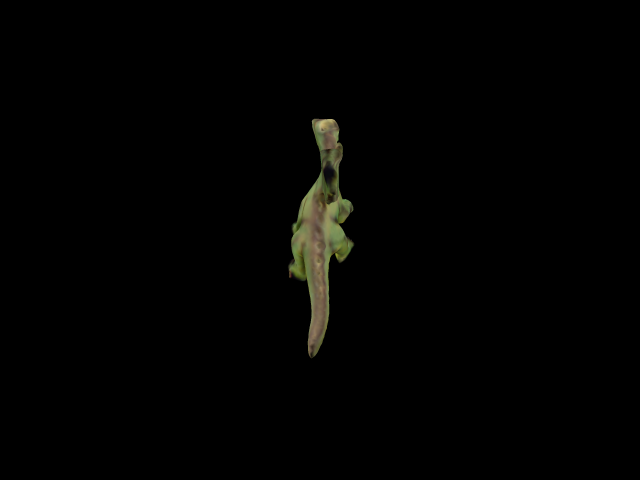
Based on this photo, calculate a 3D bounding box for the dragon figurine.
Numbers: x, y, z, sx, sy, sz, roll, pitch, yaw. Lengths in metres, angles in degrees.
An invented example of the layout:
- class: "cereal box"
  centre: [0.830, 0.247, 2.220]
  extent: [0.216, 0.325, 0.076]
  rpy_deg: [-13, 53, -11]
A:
- class: "dragon figurine"
  centre: [0.003, -0.043, 0.850]
  extent: [0.122, 0.420, 0.237]
  rpy_deg: [0, -38, 0]
